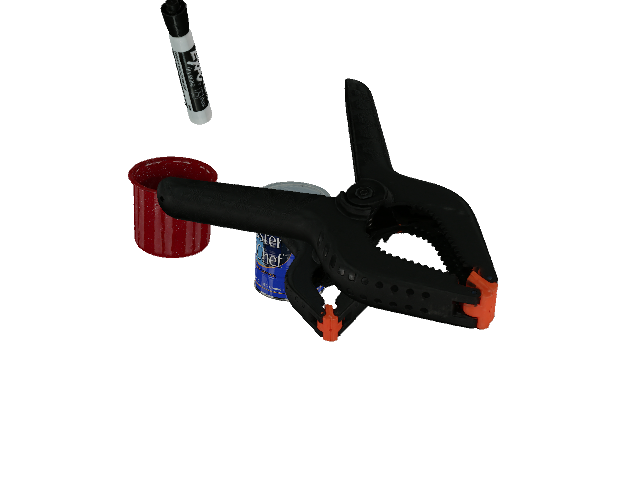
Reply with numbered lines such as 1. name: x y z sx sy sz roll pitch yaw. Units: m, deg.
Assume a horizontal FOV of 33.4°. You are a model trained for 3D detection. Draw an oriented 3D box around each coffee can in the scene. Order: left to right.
1. coffee can: -0.040 0.000 1.500 0.103 0.140 0.103 3 25 -1

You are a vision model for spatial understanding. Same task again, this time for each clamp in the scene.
1. clamp: -0.001 0.017 0.941 0.120 0.039 0.171 0 38 13
2. clamp: 0.014 -0.013 0.623 0.164 0.036 0.210 -27 49 -21

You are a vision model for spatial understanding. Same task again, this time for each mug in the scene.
1. mug: -0.161 -0.040 1.145 0.093 0.081 0.117 -4 29 -16

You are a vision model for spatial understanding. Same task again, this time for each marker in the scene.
1. marker: -0.102 -0.136 0.815 0.020 0.020 0.121 0 -37 6
